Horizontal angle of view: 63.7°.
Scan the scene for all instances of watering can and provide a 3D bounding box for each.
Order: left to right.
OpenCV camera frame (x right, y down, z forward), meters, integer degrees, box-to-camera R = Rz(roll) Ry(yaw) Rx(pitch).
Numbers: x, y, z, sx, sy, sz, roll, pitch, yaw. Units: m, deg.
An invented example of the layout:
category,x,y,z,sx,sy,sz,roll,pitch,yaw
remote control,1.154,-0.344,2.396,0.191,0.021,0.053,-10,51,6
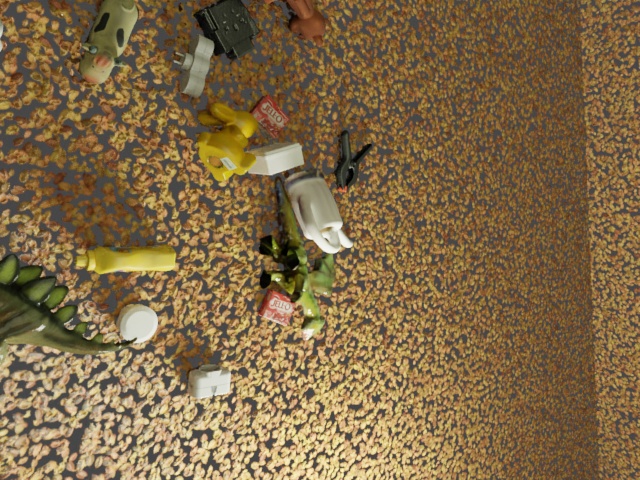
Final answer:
category,x,y,z,sx,sy,sz,roll,pitch,yaw
watering can,0.004,-0.069,1.363,0.226,0.103,0.347,68,13,9

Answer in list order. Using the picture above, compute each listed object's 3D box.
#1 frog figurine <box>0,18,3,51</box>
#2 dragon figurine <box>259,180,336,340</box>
category,x,y,z,sx,sy,sz,roll,pitch,yaw
frog figurine,-0.623,-0.409,0.903,0.156,0.123,0.140,73,38,-63
dragon figurine,-0.040,0.059,1.384,0.241,0.121,0.415,19,68,-54
